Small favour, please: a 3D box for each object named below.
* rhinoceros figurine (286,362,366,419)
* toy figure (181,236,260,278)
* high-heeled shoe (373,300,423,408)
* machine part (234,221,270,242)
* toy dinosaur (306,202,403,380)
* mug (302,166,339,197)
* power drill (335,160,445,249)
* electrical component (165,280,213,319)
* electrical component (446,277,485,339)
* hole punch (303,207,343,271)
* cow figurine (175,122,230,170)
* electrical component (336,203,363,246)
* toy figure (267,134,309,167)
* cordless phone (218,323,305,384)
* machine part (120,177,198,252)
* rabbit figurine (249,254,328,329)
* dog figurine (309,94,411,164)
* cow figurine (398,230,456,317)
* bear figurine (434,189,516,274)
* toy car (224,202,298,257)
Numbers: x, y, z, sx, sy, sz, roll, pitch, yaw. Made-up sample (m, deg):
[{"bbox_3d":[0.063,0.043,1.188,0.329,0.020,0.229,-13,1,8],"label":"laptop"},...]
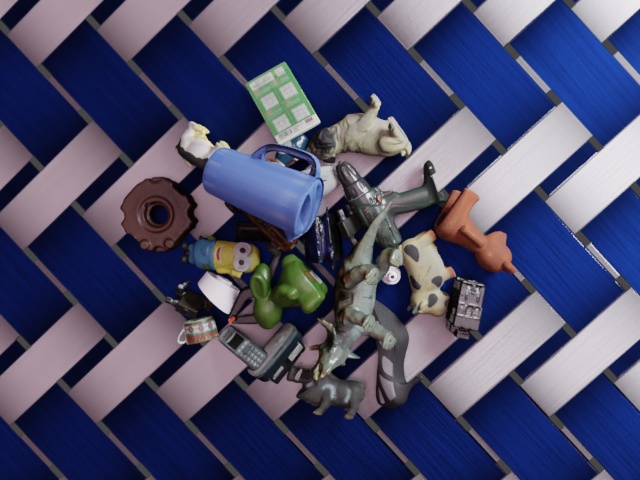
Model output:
[{"bbox_3d":[0.012,0.350,1.266,0.190,0.073,0.112,16,95,1],"label":"rhinoceros figurine"},{"bbox_3d":[-0.229,0.034,1.255,0.180,0.089,0.082,3,107,11],"label":"toy figure"},{"bbox_3d":[0.144,0.270,1.274,0.145,0.086,0.249,-39,72,34],"label":"high-heeled shoe"},{"bbox_3d":[-0.133,-0.023,1.269,0.139,0.039,0.084,-4,101,1],"label":"machine part"},{"bbox_3d":[0.080,0.118,1.215,0.131,0.192,0.404,19,79,-40],"label":"toy dinosaur"},{"bbox_3d":[-0.011,-0.132,1.227,0.107,0.109,0.081,-24,82,-10],"label":"mug"},{"bbox_3d":[0.168,-0.108,1.222,0.207,0.086,0.231,-24,100,-2],"label":"power drill"},{"bbox_3d":[-0.303,0.141,1.272,0.102,0.078,0.045,28,118,6],"label":"electrical component"},{"bbox_3d":[0.328,0.154,1.221,0.058,0.115,0.134,10,94,6],"label":"electrical component"},{"bbox_3d":[-0.003,-0.004,1.229,0.092,0.116,0.142,-3,93,10],"label":"hole punch"},{"bbox_3d":[-0.254,-0.189,1.247,0.167,0.068,0.098,40,100,3],"label":"cow figurine"},{"bbox_3d":[0.072,-0.035,1.250,0.021,0.063,0.094,-15,103,46],"label":"electrical component"},{"bbox_3d":[-0.088,-0.183,1.247,0.057,0.064,0.154,38,90,-24],"label":"toy figure"},{"bbox_3d":[-0.141,0.236,1.266,0.184,0.088,0.146,31,73,29],"label":"cordless phone"},{"bbox_3d":[-0.380,-0.061,1.266,0.179,0.056,0.179,0,92,2],"label":"machine part"},{"bbox_3d":[-0.091,0.125,1.204,0.170,0.121,0.159,-42,99,11],"label":"rabbit figurine"},{"bbox_3d":[0.090,-0.216,1.228,0.190,0.121,0.172,-38,88,18],"label":"dog figurine"},{"bbox_3d":[0.240,0.088,1.237,0.127,0.085,0.194,-26,95,-2],"label":"cow figurine"},{"bbox_3d":[0.363,-0.014,1.209,0.196,0.120,0.132,29,91,-1],"label":"bear figurine"},{"bbox_3d":[-0.131,-0.053,1.224,0.089,0.053,0.202,-44,89,2],"label":"toy car"}]
